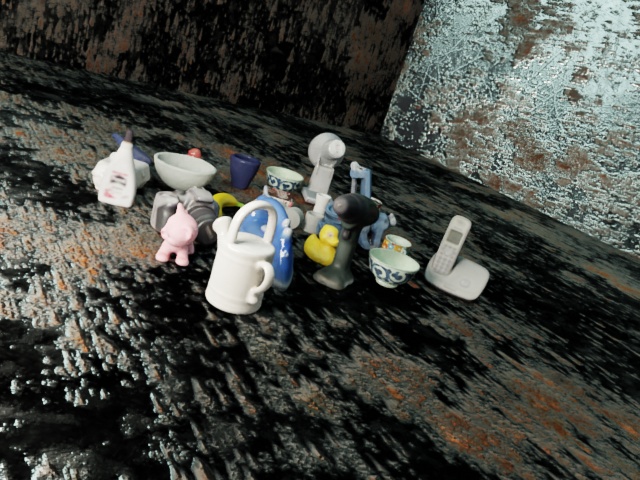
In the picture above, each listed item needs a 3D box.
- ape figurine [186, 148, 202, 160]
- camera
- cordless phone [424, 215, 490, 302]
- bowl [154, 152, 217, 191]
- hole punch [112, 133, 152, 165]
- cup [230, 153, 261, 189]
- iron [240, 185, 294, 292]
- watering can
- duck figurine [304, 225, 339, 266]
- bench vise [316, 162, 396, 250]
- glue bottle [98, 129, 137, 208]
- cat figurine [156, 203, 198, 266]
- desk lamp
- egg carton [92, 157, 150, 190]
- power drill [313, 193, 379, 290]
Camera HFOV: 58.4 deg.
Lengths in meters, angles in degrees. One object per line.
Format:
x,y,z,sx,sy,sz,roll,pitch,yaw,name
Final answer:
-0.365,-0.218,1.636,0.076,0.092,0.077,6,21,-32,ape figurine
-0.272,-0.053,1.226,0.144,0.101,0.136,5,22,-33,camera
0.348,0.045,1.390,0.147,0.185,0.094,24,19,18,cordless phone
-0.366,-0.175,1.537,0.167,0.075,0.167,16,18,-5,bowl
-0.509,-0.232,1.543,0.101,0.091,0.108,2,24,-40,hole punch
-0.229,-0.205,1.722,0.091,0.095,0.118,19,18,3,cup
-0.099,-0.013,1.207,0.119,0.141,0.257,8,20,-28,iron
-0.134,0.018,0.996,0.172,0.194,0.101,25,19,21,watering can
0.012,0.005,1.350,0.078,0.086,0.104,0,25,-43,duck figurine
0.107,-0.093,1.508,0.208,0.220,0.121,2,23,-39,bench vise
-0.438,-0.161,1.269,0.078,0.173,0.037,12,19,-17,glue bottle
-0.267,-0.017,1.097,0.067,0.118,0.127,14,18,-12,cat figurine
0.020,-0.233,1.847,0.118,0.213,0.203,13,19,-14,desk lamp
-0.477,-0.156,1.385,0.107,0.069,0.150,17,18,-3,egg carton
0.057,-0.005,1.223,0.075,0.208,0.230,23,19,17,power drill
